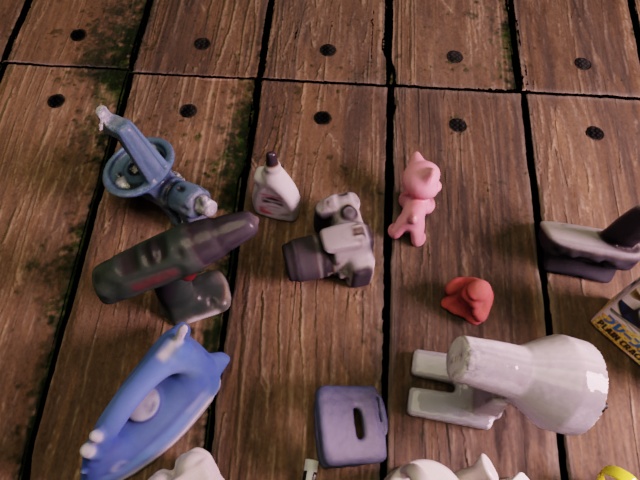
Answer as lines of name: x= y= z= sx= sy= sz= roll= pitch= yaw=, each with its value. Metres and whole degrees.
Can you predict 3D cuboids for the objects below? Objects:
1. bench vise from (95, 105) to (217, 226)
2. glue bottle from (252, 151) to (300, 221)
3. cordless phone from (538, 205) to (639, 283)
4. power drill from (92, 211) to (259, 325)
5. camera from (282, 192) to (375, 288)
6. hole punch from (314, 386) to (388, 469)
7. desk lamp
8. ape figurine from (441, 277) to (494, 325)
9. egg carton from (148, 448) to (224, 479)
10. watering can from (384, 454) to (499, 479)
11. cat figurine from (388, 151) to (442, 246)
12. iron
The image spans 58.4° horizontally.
bench vise: x=-0.249 y=-0.116 z=0.881 sx=0.207 sy=0.220 sz=0.121 roll=12 pitch=65 yaw=6
glue bottle: x=-0.072 y=-0.087 z=0.895 sx=0.078 sy=0.173 sz=0.037 roll=10 pitch=64 yaw=5
cordless phone: x=0.421 y=-0.016 z=0.857 sx=0.147 sy=0.185 sz=0.094 roll=7 pitch=64 yaw=3
power drill: x=-0.188 y=0.045 z=0.810 sx=0.230 sy=0.208 sz=0.075 roll=-19 pitch=65 yaw=-9
camera: x=0.008 y=0.003 z=0.892 sx=0.137 sy=0.101 sz=0.143 roll=-12 pitch=65 yaw=-6
hole punch: x=0.042 y=0.250 z=0.778 sx=0.101 sy=0.091 sz=0.108 roll=-6 pitch=64 yaw=-3
desk lamp: x=0.230 y=0.185 z=0.743 sx=0.203 sy=0.213 sz=0.118 roll=8 pitch=64 yaw=4
ape figurine: x=0.229 y=0.084 z=0.859 sx=0.076 sy=0.092 sz=0.077 roll=-16 pitch=65 yaw=-8
egg carton: x=-0.160 y=0.355 z=0.737 sx=0.107 sy=0.069 sz=0.150 roll=-32 pitch=68 yaw=-15
watering can: x=0.130 y=0.313 z=0.691 sx=0.100 sy=0.194 sz=0.173 roll=40 pitch=70 yaw=17
cat figurine: x=0.157 y=-0.072 z=0.920 sx=0.067 sy=0.118 sz=0.128 roll=14 pitch=65 yaw=7
iron: x=-0.241 y=0.223 z=0.761 sx=0.118 sy=0.141 sz=0.259 roll=33 pitch=68 yaw=15
